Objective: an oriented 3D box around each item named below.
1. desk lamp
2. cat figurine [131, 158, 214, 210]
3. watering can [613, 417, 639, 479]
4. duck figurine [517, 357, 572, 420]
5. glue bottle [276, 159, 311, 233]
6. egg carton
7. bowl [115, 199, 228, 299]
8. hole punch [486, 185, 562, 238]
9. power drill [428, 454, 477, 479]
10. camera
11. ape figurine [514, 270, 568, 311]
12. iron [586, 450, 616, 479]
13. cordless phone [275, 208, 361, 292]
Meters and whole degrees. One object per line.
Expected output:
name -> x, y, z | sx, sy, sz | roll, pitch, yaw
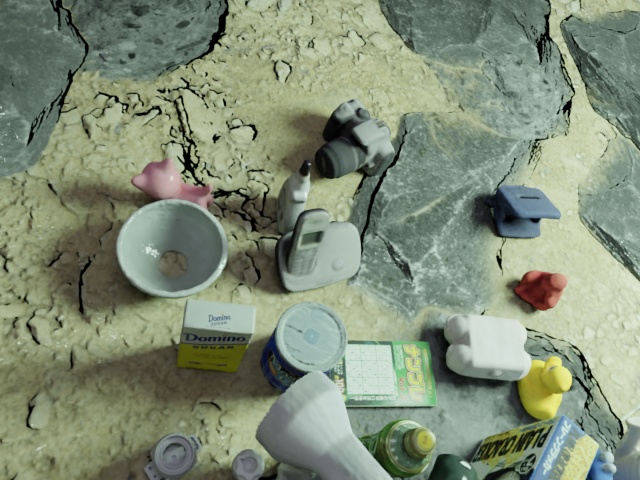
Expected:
desk lamp -> 0.008, 0.291, 0.751 | 0.118, 0.213, 0.203 | -36, 78, -28
cat figurine -> -0.235, -0.086, 0.928 | 0.128, 0.117, 0.067 | 12, 61, -10
watering can -> 0.512, 0.363, 0.873 | 0.101, 0.194, 0.172 | -31, 76, -27
duck figurine -> 0.384, 0.245, 0.958 | 0.077, 0.086, 0.104 | 16, 61, -8
glue bottle -> -0.039, -0.080, 0.950 | 0.037, 0.173, 0.078 | 3, 63, -14
egg carton -> 0.282, 0.182, 0.970 | 0.150, 0.069, 0.107 | 7, 62, -13
bowl -> -0.231, 0.024, 0.898 | 0.168, 0.074, 0.167 | 7, 62, -13
hole punch -> 0.396, -0.066, 1.117 | 0.109, 0.091, 0.101 | 1, 64, -16
power drill -> 0.123, 0.394, 0.735 | 0.075, 0.208, 0.230 | 30, 60, 1
camera -> 0.053, -0.184, 1.072 | 0.137, 0.100, 0.143 | -29, 75, -27
ape figurine -> 0.413, 0.086, 1.044 | 0.076, 0.092, 0.078 | -4, 65, -18
iron -> 0.387, 0.395, 0.850 | 0.118, 0.141, 0.258 | 30, 60, 1
cordless phone -> 0.008, 0.003, 0.914 | 0.148, 0.185, 0.094 | -15, 69, -22
